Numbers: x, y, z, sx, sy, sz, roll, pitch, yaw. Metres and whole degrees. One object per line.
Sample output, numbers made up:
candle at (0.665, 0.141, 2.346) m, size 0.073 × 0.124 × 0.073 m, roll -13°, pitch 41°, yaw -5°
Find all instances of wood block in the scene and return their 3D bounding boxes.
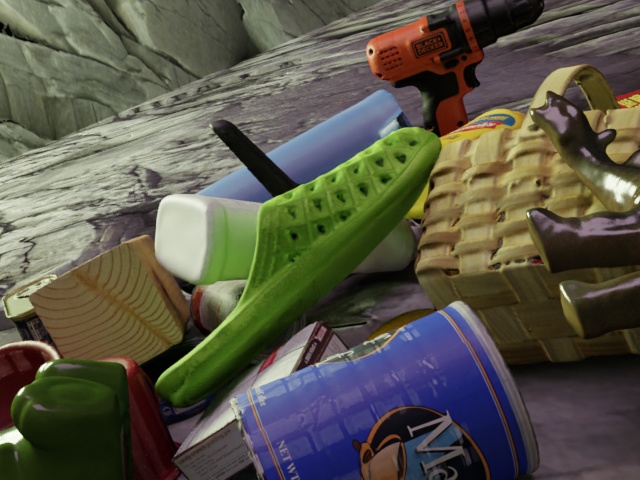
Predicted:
wood block at (-0.171, 0.056, 0.917) m, size 0.090 × 0.091 × 0.206 m, roll -29°, pitch 4°, yaw -4°

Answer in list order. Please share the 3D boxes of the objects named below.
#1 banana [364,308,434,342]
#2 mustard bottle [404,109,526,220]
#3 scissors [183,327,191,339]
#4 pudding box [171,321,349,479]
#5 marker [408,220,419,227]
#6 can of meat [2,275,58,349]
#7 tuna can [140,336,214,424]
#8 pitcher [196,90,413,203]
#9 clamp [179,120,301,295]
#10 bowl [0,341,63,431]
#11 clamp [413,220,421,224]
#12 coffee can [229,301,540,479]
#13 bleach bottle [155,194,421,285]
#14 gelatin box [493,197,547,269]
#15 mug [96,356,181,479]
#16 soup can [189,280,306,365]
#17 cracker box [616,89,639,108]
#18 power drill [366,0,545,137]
banana at (0.049, 0.091, 0.731) m, size 0.070 × 0.037 × 0.197 m, roll -12°, pitch 19°, yaw 34°
mustard bottle at (0.135, -0.075, 0.942) m, size 0.096 × 0.058 × 0.191 m, roll -9°, pitch 13°, yaw 46°
scissors at (-0.164, 0.129, 0.903) m, size 0.201 × 0.016 × 0.096 m, roll -32°, pitch 22°, yaw -33°
pudding box at (-0.037, 0.112, 0.715) m, size 0.114 × 0.039 × 0.090 m, roll -38°, pitch 9°, yaw 26°
marker at (0.140, -0.037, 1.055) m, size 0.121 × 0.020 × 0.020 m, roll -27°, pitch 18°, yaw -21°
can of meat at (-0.258, 0.088, 1.020) m, size 0.057 × 0.084 × 0.102 m, roll -25°, pitch 18°, yaw -15°
tuna can at (-0.115, 0.113, 0.863) m, size 0.086 × 0.034 × 0.086 m, roll -19°, pitch 17°, yaw 6°
pitcher at (-0.011, -0.039, 1.082) m, size 0.242 × 0.149 × 0.145 m, roll -27°, pitch 33°, yaw -9°
clamp at (-0.025, -0.006, 0.990) m, size 0.209 × 0.165 × 0.036 m, roll 16°, pitch 14°, yaw -13°
bowl at (-0.255, 0.153, 0.827) m, size 0.162 × 0.055 × 0.162 m, roll -21°, pitch 32°, yaw 13°
clamp at (0.156, -0.043, 0.989) m, size 0.120 × 0.039 × 0.171 m, roll 13°, pitch 24°, yaw 15°
coffee can at (0.034, 0.107, 0.587) m, size 0.140 × 0.103 × 0.103 m, roll -23°, pitch 17°, yaw -5°
bleach bottle at (-0.006, 0.001, 0.899) m, size 0.250 × 0.068 × 0.103 m, roll 2°, pitch 7°, yaw -33°
gelatin box at (0.152, -0.017, 0.856) m, size 0.073 × 0.089 × 0.030 m, roll -27°, pitch 18°, yaw -19°
mug at (-0.148, 0.131, 0.763) m, size 0.093 × 0.081 × 0.117 m, roll -13°, pitch 19°, yaw 25°
soup can at (-0.061, 0.063, 0.896) m, size 0.068 × 0.068 × 0.102 m, roll -27°, pitch 18°, yaw -20°
cracker box at (0.365, -0.107, 0.920) m, size 0.214 × 0.072 × 0.164 m, roll -19°, pitch 16°, yaw 10°
power drill at (0.160, -0.151, 1.096) m, size 0.185 × 0.187 × 0.057 m, roll -18°, pitch 16°, yaw 15°
